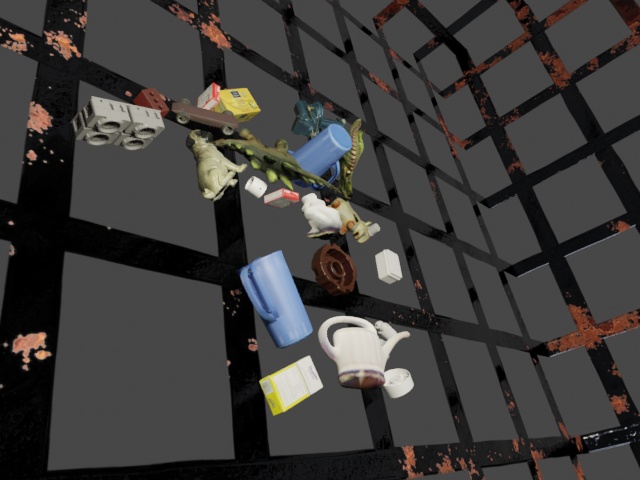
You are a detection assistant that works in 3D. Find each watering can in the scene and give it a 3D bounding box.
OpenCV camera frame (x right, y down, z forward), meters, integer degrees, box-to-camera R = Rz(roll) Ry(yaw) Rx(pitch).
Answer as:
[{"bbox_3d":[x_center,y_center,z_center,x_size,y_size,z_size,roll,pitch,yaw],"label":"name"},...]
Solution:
[{"bbox_3d":[0.151,0.342,1.560,0.346,0.102,0.230,13,49,-26],"label":"watering can"}]

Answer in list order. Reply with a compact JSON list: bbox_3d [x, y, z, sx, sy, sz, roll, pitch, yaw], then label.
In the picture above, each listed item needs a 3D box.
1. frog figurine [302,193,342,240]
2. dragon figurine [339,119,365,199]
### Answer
[{"bbox_3d":[0.005,-0.088,1.752,0.137,0.121,0.161,0,74,-32],"label":"frog figurine"},{"bbox_3d":[0.114,-0.273,1.895,0.408,0.122,0.244,120,-35,-83],"label":"dragon figurine"}]
